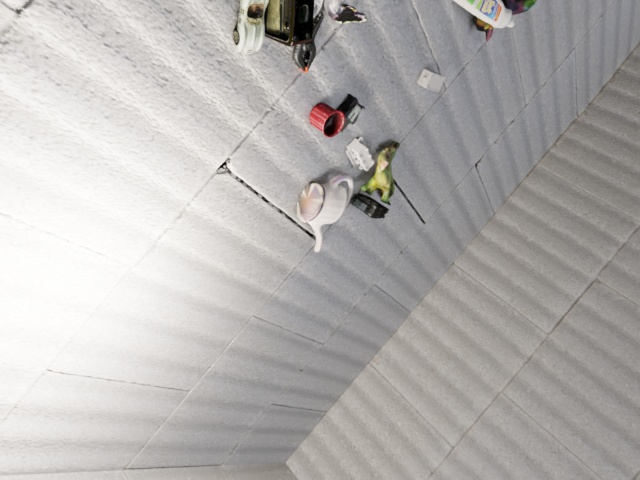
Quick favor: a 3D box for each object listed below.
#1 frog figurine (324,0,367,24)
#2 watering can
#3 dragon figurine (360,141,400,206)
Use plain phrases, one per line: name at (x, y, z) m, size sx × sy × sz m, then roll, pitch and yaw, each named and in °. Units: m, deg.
frog figurine at (0.073, -0.694, 1.435) m, size 0.137 × 0.122 × 0.160 m, roll 1°, pitch 86°, yaw -40°
watering can at (0.006, -0.096, 1.902) m, size 0.224 × 0.105 × 0.343 m, roll 3°, pitch 120°, yaw -49°
dragon figurine at (0.271, -0.270, 2.040) m, size 0.241 × 0.123 × 0.411 m, roll -67°, pitch 167°, yaw 9°
